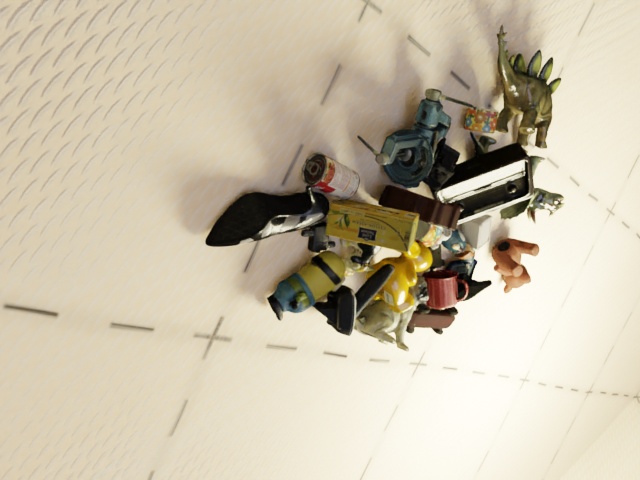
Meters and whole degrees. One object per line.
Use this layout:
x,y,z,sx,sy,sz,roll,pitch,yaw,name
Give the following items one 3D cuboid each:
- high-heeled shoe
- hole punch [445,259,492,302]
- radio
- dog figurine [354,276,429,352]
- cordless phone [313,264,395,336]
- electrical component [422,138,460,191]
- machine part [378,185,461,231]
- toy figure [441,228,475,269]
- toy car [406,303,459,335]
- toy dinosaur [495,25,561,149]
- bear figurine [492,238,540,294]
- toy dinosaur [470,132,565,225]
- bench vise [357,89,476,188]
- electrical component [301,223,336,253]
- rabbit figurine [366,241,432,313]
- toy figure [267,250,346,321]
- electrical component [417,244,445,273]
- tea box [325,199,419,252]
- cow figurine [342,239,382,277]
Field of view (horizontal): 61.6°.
-0.096,-0.032,1.039,0.249,0.086,0.145,-25,158,-7,high-heeled shoe
0.389,0.114,1.479,0.142,0.092,0.115,-6,148,-37,hole punch
0.384,-0.128,1.280,0.230,0.073,0.131,-20,129,12,radio
0.176,0.156,1.323,0.172,0.121,0.190,32,75,-46,dog figurine
0.080,0.115,1.176,0.184,0.146,0.088,-45,96,-7,cordless phone
0.281,-0.179,1.231,0.074,0.048,0.119,-54,-173,49,electrical component
0.220,-0.074,1.188,0.179,0.180,0.056,12,99,-42,machine part
0.362,0.017,1.403,0.154,0.058,0.064,39,50,-30,toy figure
0.298,0.211,1.463,0.202,0.053,0.089,10,122,-41,toy car
0.504,-0.354,1.319,0.471,0.105,0.198,15,90,-55,toy dinosaur
0.583,0.087,1.586,0.120,0.132,0.195,-43,125,-10,bear figurine
0.470,-0.151,1.394,0.404,0.131,0.192,10,104,-35,toy dinosaur
0.191,-0.204,1.120,0.240,0.129,0.223,-22,144,-51,bench vise
-0.002,-0.003,1.139,0.094,0.021,0.063,-7,114,-39,electrical component
0.191,0.058,1.262,0.173,0.122,0.162,-31,121,-24,rabbit figurine
-0.025,0.093,1.122,0.180,0.082,0.089,-29,145,-16,toy figure
0.277,0.046,1.377,0.102,0.045,0.078,1,82,-42,electrical component
0.107,-0.032,1.083,0.098,0.170,0.068,-29,129,-69,tea box
0.101,0.014,1.180,0.068,0.098,0.167,5,107,-47,cow figurine
